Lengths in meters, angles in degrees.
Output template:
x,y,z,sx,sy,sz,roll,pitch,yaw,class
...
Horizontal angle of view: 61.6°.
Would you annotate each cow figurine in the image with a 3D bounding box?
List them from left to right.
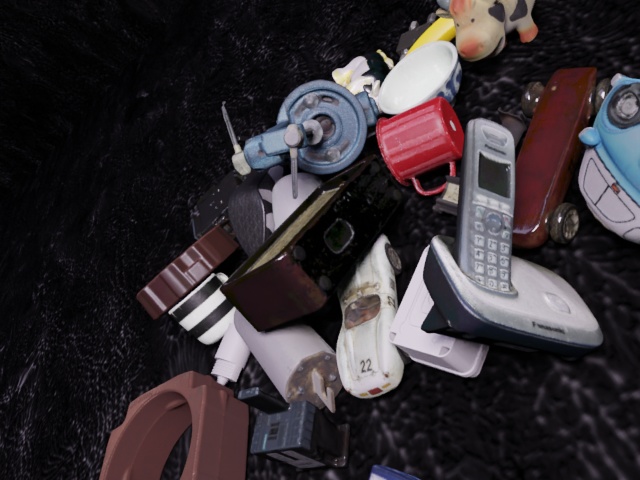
x,y,z,sx,sy,sz,roll,pitch,yaw,class
0.081,-0.230,0.833,0.098,0.068,0.167,-32,40,17,cow figurine
0.223,-0.306,0.684,0.086,0.127,0.195,-4,55,50,cow figurine

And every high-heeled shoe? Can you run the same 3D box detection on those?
x,y,z,sx,sy,sz,roll,pitch,yaw,class
-0.074,-0.073,0.895,0.086,0.145,0.248,-15,77,40,high-heeled shoe

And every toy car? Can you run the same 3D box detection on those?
x,y,z,sx,sy,sz,roll,pitch,yaw,class
0.055,0.076,0.599,0.073,0.056,0.202,-30,41,29,toy car
0.231,-0.082,0.540,0.089,0.053,0.202,10,72,46,toy car
0.273,-0.049,0.437,0.103,0.109,0.162,-51,40,43,toy car

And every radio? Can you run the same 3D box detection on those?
x,y,z,sx,sy,sz,roll,pitch,yaw,class
-0.001,-0.002,0.633,0.131,0.073,0.229,-26,19,50,radio

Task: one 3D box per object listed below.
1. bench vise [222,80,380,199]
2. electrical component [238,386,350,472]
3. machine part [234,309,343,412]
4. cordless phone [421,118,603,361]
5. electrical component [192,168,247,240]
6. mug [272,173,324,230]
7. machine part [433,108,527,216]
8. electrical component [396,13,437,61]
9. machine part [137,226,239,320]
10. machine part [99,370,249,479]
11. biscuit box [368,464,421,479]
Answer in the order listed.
x,y,z,sx,sy,sz,roll,pitch,yaw,class
-0.034,-0.135,0.703,0.224,0.128,0.240,-8,14,11,bench vise
-0.032,0.192,0.541,0.075,0.119,0.048,-21,44,33,electrical component
-0.042,0.126,0.647,0.079,0.079,0.243,-53,36,-1,machine part
0.162,-0.001,0.450,0.089,0.146,0.184,158,124,-64,cordless phone
-0.173,-0.052,0.969,0.134,0.058,0.115,-43,34,12,electrical component
-0.035,-0.025,0.774,0.109,0.080,0.107,-40,40,34,mug
0.187,-0.083,0.607,0.139,0.039,0.084,-58,27,-5,machine part
0.156,-0.320,0.861,0.063,0.021,0.094,-6,55,45,electrical component
-0.213,0.050,0.861,0.179,0.056,0.179,-40,7,6,machine part
-0.182,0.282,0.661,0.201,0.087,0.201,-33,39,28,machine part
0.045,0.288,0.417,0.059,0.062,0.202,0,59,49,biscuit box
